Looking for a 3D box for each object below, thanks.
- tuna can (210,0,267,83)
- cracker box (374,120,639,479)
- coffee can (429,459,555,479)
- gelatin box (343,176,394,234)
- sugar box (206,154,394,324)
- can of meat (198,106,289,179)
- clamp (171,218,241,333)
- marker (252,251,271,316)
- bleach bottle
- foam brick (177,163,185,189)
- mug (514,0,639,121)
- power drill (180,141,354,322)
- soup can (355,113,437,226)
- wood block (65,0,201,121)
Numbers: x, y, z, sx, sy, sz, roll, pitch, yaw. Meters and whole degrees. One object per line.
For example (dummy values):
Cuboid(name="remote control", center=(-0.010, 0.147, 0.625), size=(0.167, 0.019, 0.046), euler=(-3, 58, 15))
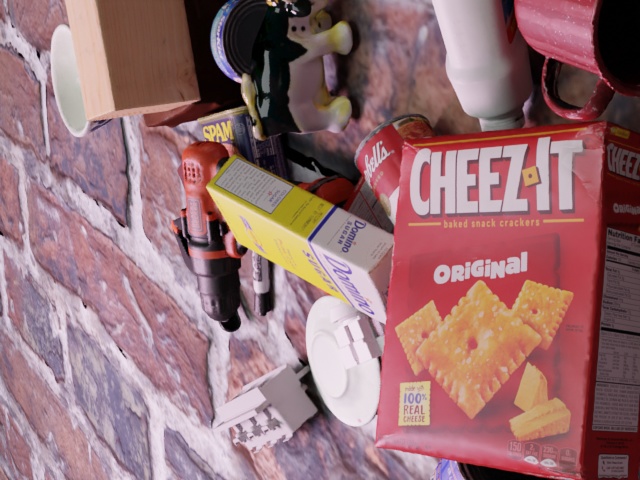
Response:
Cuboid(name="tuna can", center=(-0.058, -0.186, 0.990), size=(0.034, 0.086, 0.086), euler=(20, 117, 59))
Cuboid(name="cracker box", center=(0.122, 0.038, 0.685), size=(0.164, 0.071, 0.214), euler=(0, 82, 46))
Cuboid(name="coffee can", center=(0.125, 0.204, 0.795), size=(0.103, 0.102, 0.140), euler=(56, 143, 34))
Cuboid(name="gelatin box", center=(0.062, -0.018, 0.898), size=(0.089, 0.030, 0.073), euler=(61, 145, 26))
Cuboid(name="sugar box", center=(-0.006, 0.001, 0.878), size=(0.176, 0.048, 0.093), euler=(30, 161, 32))
Cuboid(name="can of meat", center=(-0.077, -0.091, 1.086), size=(0.102, 0.057, 0.084), euler=(-2, 101, 60))
Cuboid(name="clamp", center=(-0.128, 0.028, 1.234), size=(0.172, 0.039, 0.120), euler=(38, 127, 57))
Cuboid(name="marker", center=(-0.063, 0.024, 1.138), size=(0.020, 0.020, 0.121), euler=(27, 122, 54))
Cuboid(name="bleach bottle", center=(0.099, -0.185, 0.706), size=(0.068, 0.102, 0.251), euler=(-7, 117, 22))
Cuboid(name="foam brick", center=(-0.114, -0.060, 1.165), size=(0.053, 0.051, 0.078), euler=(-47, 60, 54))
Cuboid(name="mug", center=(0.164, -0.127, 0.621), size=(0.082, 0.093, 0.117), euler=(39, 115, 55))
Cuboid(name="power drill", center=(-0.052, 0.002, 1.012), size=(0.188, 0.057, 0.184), euler=(8, 113, 35))
Cuboid(name="soup can", center=(0.080, -0.038, 0.824), size=(0.102, 0.068, 0.069), euler=(60, 146, 28))
Cuboid(name="wood block", center=(-0.188, -0.226, 1.024), size=(0.090, 0.090, 0.206), euler=(-2, 99, 61))
